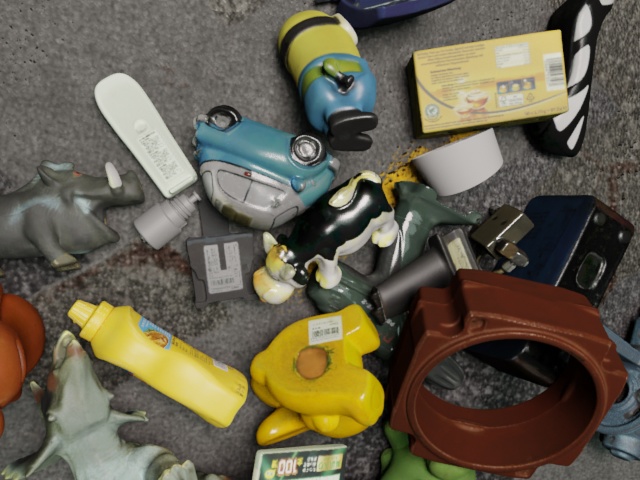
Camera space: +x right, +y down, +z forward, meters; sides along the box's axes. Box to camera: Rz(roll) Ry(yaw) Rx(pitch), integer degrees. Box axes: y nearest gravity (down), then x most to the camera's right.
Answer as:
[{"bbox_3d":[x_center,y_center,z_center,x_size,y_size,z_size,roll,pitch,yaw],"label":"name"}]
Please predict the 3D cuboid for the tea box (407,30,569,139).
[{"bbox_3d":[0.195,-0.181,0.640,0.170,0.068,0.098,-6,93,4],"label":"tea box"}]

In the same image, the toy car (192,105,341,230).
[{"bbox_3d":[-0.066,-0.065,0.566,0.162,0.109,0.103,20,72,-11],"label":"toy car"}]

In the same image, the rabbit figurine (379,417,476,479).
[{"bbox_3d":[0.082,0.299,0.622,0.170,0.121,0.158,-17,118,-29],"label":"rabbit figurine"}]

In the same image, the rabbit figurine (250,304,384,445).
[{"bbox_3d":[0.004,0.173,0.587,0.162,0.122,0.173,-21,140,6],"label":"rabbit figurine"}]

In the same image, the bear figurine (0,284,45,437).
[{"bbox_3d":[-0.312,0.106,0.462,0.132,0.196,0.120,-12,98,-14],"label":"bear figurine"}]

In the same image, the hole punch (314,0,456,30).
[{"bbox_3d":[0.080,-0.278,0.602,0.142,0.116,0.092,-24,91,-16],"label":"hole punch"}]

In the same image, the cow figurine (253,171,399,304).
[{"bbox_3d":[-0.001,0.000,0.552,0.167,0.098,0.068,-35,62,-9],"label":"cow figurine"}]

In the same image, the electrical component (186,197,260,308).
[{"bbox_3d":[-0.110,0.011,0.594,0.075,0.048,0.119,-4,94,-16],"label":"electrical component"}]

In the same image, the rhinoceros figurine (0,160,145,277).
[{"bbox_3d":[-0.273,-0.022,0.538,0.190,0.073,0.112,-14,84,-13],"label":"rhinoceros figurine"}]

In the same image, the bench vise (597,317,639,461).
[{"bbox_3d":[0.394,0.158,0.703,0.240,0.129,0.223,32,84,-21],"label":"bench vise"}]

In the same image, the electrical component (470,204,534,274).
[{"bbox_3d":[0.223,-0.001,0.664,0.078,0.102,0.045,-45,106,0],"label":"electrical component"}]

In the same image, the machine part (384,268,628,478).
[{"bbox_3d":[0.179,0.141,0.545,0.202,0.087,0.200,13,120,0],"label":"machine part"}]

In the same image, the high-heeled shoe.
[{"bbox_3d":[0.352,-0.232,0.700,0.145,0.086,0.249,43,88,-11],"label":"high-heeled shoe"}]

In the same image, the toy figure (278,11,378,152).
[{"bbox_3d":[0.009,-0.175,0.569,0.089,0.082,0.180,10,51,-30],"label":"toy figure"}]

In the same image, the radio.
[{"bbox_3d":[0.274,0.056,0.659,0.073,0.131,0.229,30,83,-13],"label":"radio"}]

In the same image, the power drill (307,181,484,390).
[{"bbox_3d":[0.114,0.048,0.648,0.232,0.086,0.207,28,92,-12],"label":"power drill"}]

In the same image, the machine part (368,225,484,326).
[{"bbox_3d":[0.114,0.043,0.590,0.139,0.039,0.084,-31,107,-11],"label":"machine part"}]

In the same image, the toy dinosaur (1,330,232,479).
[{"bbox_3d":[-0.147,0.268,0.541,0.131,0.192,0.404,-50,117,-21],"label":"toy dinosaur"}]
